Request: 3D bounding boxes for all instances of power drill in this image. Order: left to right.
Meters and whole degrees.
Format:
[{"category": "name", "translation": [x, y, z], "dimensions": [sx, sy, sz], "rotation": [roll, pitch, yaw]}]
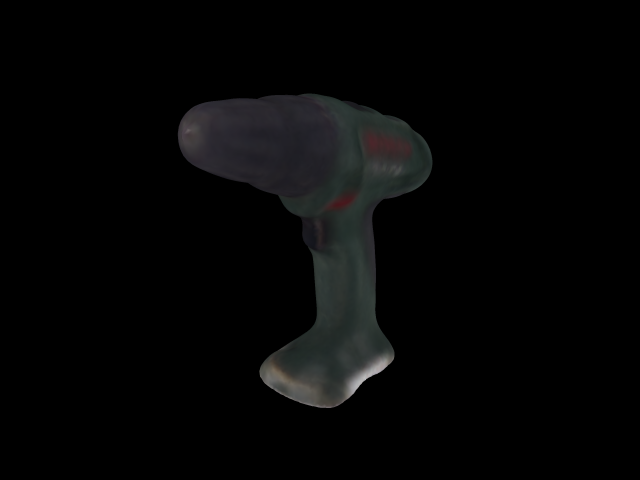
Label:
[{"category": "power drill", "translation": [0.004, 0.001, 0.400], "dimensions": [0.075, 0.208, 0.230], "rotation": [14, 24, 34]}]
